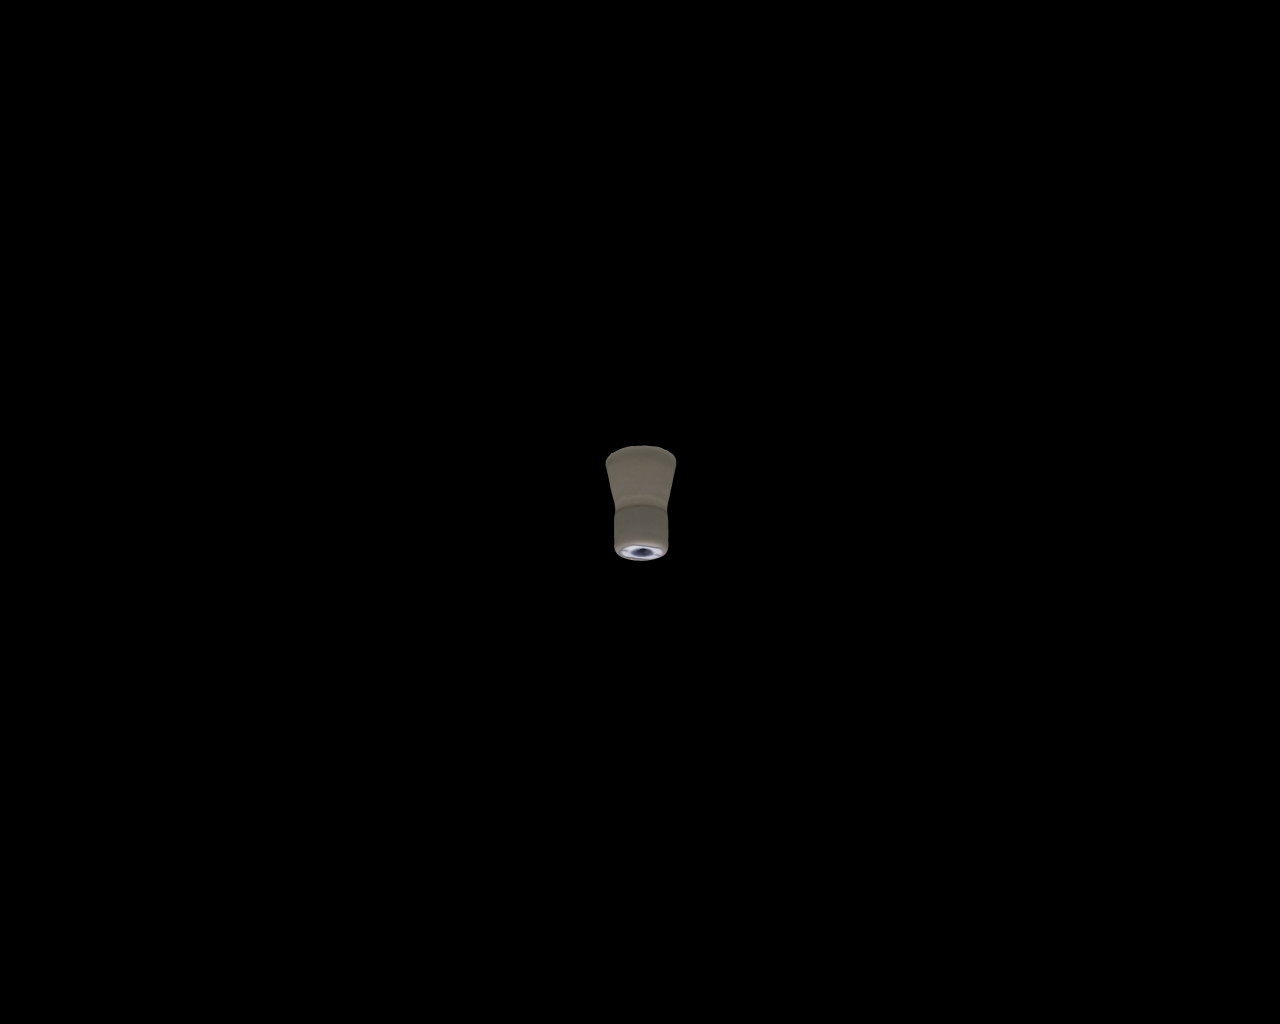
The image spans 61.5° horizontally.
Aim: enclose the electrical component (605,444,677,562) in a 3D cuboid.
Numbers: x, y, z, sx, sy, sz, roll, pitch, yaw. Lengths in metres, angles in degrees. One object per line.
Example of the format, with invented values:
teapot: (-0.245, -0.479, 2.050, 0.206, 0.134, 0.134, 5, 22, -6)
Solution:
electrical component: (0.001, -0.003, 0.650, 0.044, 0.065, 0.044, 0, -23, 0)
